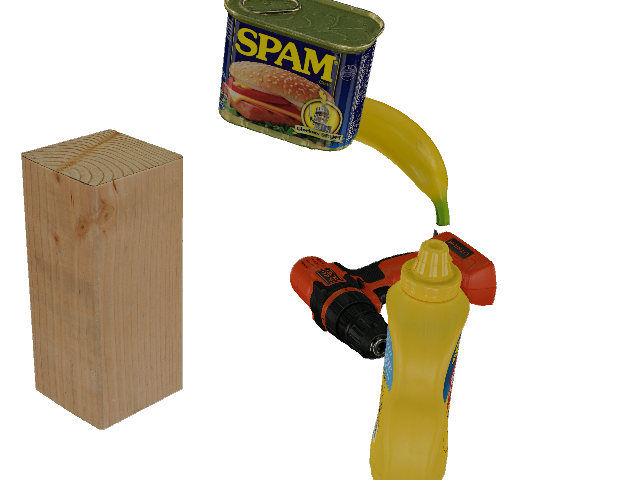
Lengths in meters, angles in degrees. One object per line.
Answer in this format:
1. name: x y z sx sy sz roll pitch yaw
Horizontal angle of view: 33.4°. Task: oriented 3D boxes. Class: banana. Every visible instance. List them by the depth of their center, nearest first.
1. banana: 0.040 -0.086 0.905 0.198 0.070 0.037 36 23 34

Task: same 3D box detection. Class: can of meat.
1. can of meat: -0.016 -0.114 0.709 0.102 0.084 0.057 19 39 11

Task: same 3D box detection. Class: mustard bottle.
1. mustard bottle: 0.071 0.085 0.757 0.058 0.192 0.096 7 30 7

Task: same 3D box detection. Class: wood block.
1. wood block: -0.170 0.030 0.842 0.090 0.206 0.090 22 30 35

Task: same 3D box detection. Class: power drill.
1. power drill: 0.081 0.052 1.089 0.187 0.057 0.185 -11 27 -21
